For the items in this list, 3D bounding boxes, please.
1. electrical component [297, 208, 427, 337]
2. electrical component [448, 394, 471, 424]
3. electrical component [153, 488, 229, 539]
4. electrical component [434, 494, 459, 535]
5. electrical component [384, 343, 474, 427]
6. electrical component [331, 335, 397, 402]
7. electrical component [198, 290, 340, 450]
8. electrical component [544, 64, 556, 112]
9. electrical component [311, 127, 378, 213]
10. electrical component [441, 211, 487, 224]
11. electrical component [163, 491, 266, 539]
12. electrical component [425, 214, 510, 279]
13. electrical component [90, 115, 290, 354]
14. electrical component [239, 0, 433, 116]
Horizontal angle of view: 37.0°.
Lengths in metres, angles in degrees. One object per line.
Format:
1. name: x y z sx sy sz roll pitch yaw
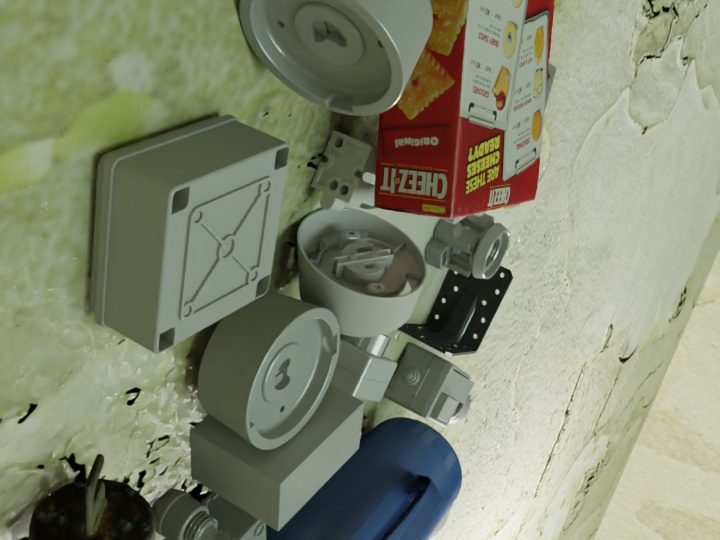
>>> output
1. electrical component: 0.000 0.000 0.803 0.099 0.099 0.064 -43 154 -39
2. electrical component: 0.092 0.139 1.171 0.055 0.055 0.047 -61 159 -7
3. electrical component: -0.120 0.185 0.778 0.035 0.061 0.035 -46 151 -36
4. electrical component: 0.048 0.254 1.163 0.113 0.078 0.057 -23 136 -55
5. electrical component: 0.071 0.119 1.098 0.061 0.061 0.096 -62 156 -5
6. electrical component: 0.003 0.068 0.930 0.076 0.047 0.066 -65 156 1
7. electrical component: -0.070 0.066 0.764 0.108 0.060 0.108 -42 145 -40
8. electrical component: 0.131 -0.151 0.970 0.077 0.047 0.065 -38 -151 59
9. electrical component: 0.001 -0.071 0.796 0.055 0.048 0.066 13 102 -58
10. electrical component: 0.092 -0.083 0.953 0.089 0.056 0.050 -35 143 -47
11. electrical component: -0.117 0.233 0.848 0.100 0.048 0.099 -42 147 -41
12. electrical component: 0.108 -0.026 1.039 0.078 0.057 0.058 -47 151 -33
13. electrical component: -0.099 -0.023 0.628 0.109 0.056 0.108 -31 140 -51
14. electrical component: -0.009 -0.150 0.630 0.060 0.108 0.108 -59 156 -27
